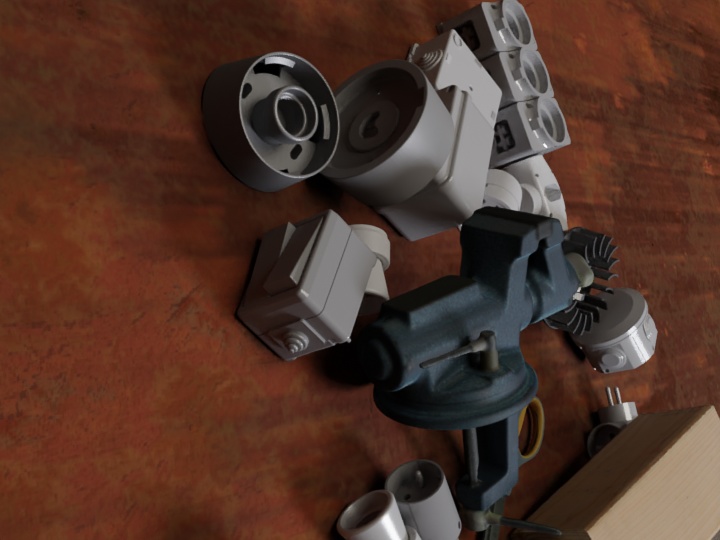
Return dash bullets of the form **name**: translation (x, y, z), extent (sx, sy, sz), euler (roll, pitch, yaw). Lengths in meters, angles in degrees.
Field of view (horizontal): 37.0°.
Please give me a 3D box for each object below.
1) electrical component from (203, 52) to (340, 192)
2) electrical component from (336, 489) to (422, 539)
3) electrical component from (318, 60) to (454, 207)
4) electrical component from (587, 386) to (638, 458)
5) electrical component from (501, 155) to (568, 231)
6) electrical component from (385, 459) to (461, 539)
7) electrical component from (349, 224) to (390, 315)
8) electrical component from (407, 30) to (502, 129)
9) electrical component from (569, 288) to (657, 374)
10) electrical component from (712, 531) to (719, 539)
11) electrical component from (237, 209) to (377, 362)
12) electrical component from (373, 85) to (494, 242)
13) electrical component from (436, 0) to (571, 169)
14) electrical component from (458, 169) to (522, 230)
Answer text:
- **electrical component**: translation (-0.064, -0.106, 0.768), extent (0.099, 0.064, 0.099), euler (8, 79, -41)
- **electrical component**: translation (0.016, 0.184, 0.731), extent (0.055, 0.045, 0.045), euler (59, 38, -16)
- **electrical component**: translation (0.021, -0.099, 0.822), extent (0.060, 0.108, 0.108), euler (41, 45, -42)
- **electrical component**: translation (0.256, 0.153, 1.054), extent (0.077, 0.044, 0.079), euler (8, 67, -51)
- **electrical component**: translation (0.159, -0.065, 1.032), extent (0.079, 0.043, 0.077), euler (-18, 88, -53)
- **electrical component**: translation (0.050, 0.180, 0.774), extent (0.043, 0.043, 0.081), euler (-59, 139, -47)
- **electrical component**: translation (0.000, 0.000, 0.797), extent (0.045, 0.045, 0.055), euler (29, 53, -42)
- **electrical component**: translation (0.082, -0.156, 0.971), extent (0.099, 0.048, 0.099), euler (46, 43, -29)
- **electrical component**: translation (0.251, 0.060, 1.063), extent (0.051, 0.080, 0.080), euler (56, 38, -27)
- **electrical component**: translation (0.338, 0.247, 1.070), extent (0.048, 0.100, 0.099), euler (31, 50, -56)
- **electrical component**: translation (-0.039, 0.013, 0.726), extent (0.061, 0.062, 0.096), euler (46, 42, -29)
- **electrical component**: translation (0.059, -0.089, 0.887), extent (0.057, 0.078, 0.113), euler (45, 43, -34)
- **electrical component**: translation (0.146, -0.183, 1.055), extent (0.089, 0.062, 0.150), euler (-18, 88, -54)
- **electrical component**: translation (0.118, -0.058, 0.968), extent (0.055, 0.055, 0.047), euler (52, 36, -23)
